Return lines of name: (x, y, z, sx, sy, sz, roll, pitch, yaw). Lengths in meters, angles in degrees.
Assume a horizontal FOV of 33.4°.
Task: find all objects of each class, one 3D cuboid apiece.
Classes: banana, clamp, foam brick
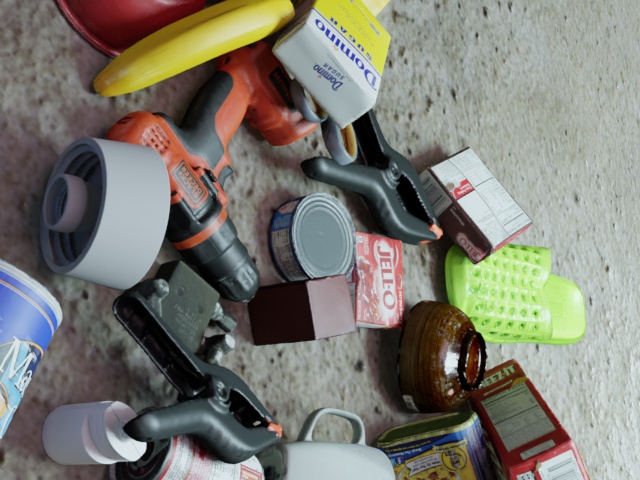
banana: (-0.088, -0.162, 0.862, 0.197, 0.070, 0.037, -28, 83, -31)
clamp: (0.057, -0.075, 1.055, 0.209, 0.036, 0.164, 42, 43, -38)
foam brick: (-0.017, 0.060, 0.917, 0.052, 0.078, 0.051, -7, 88, -47)
clamp: (-0.087, 0.122, 0.770, 0.171, 0.039, 0.120, 41, 30, -33)

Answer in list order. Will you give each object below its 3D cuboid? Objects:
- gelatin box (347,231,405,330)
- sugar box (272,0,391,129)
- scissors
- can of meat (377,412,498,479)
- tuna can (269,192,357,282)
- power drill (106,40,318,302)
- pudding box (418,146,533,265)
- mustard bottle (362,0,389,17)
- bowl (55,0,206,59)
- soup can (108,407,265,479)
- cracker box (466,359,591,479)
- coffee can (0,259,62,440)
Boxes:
gelatin box: (0.048, 0.039, 1.027, 0.073, 0.030, 0.089, 12, 73, -46)
sugar box: (0.015, -0.176, 0.953, 0.093, 0.048, 0.176, 47, 23, -18)
scissors: (-0.004, -0.155, 0.968, 0.096, 0.016, 0.202, 37, 32, -47)
can of meat: (0.112, 0.214, 1.003, 0.084, 0.102, 0.057, 72, 20, -3)
tuna can: (-0.006, 0.001, 0.974, 0.085, 0.034, 0.086, 13, 72, -45)
power drill: (-0.075, -0.065, 0.899, 0.184, 0.057, 0.187, 57, 45, -25)
pudding box: (0.161, -0.038, 1.129, 0.089, 0.039, 0.113, -27, 77, -48)
mustard bottle: (0.003, -0.308, 1.038, 0.191, 0.058, 0.096, 50, 50, -26)
bowl: (-0.143, -0.226, 0.865, 0.161, 0.055, 0.162, 14, 71, -45)
soup can: (-0.099, 0.176, 0.809, 0.102, 0.069, 0.068, 35, 57, -38)
cracker box: (0.216, 0.234, 1.051, 0.214, 0.072, 0.164, -107, 173, -76)
coffee can: (-0.235, 0.087, 0.657, 0.102, 0.103, 0.140, 42, 53, -33)
